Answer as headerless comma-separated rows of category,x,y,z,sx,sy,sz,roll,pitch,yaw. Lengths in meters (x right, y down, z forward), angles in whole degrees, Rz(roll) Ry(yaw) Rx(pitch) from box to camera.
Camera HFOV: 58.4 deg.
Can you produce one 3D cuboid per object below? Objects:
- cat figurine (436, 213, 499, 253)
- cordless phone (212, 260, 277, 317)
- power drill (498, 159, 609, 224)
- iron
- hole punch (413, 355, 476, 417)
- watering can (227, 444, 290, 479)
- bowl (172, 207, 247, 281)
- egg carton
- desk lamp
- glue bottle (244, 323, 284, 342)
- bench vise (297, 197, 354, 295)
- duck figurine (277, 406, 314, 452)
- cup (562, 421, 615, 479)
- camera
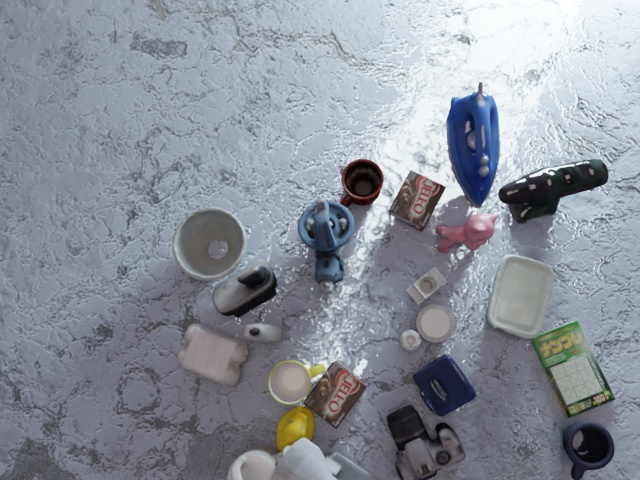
cat figurine,0.317,-0.019,1.227,0.127,0.118,0.067,-8,79,4
cordless phone,-0.170,0.097,1.213,0.147,0.185,0.094,-35,78,-2
power drill,0.461,-0.098,1.183,0.229,0.208,0.075,-18,78,2
iron,0.347,-0.209,1.248,0.118,0.141,0.258,-3,79,5
hole punch,0.256,0.304,1.186,0.101,0.091,0.108,-34,78,-2
watering can,-0.127,0.466,1.135,0.101,0.194,0.173,37,84,11
bowl,-0.241,0.014,1.291,0.167,0.075,0.167,-1,79,5
egg carton,-0.235,0.251,1.248,0.150,0.069,0.107,19,82,8
desk lamp,0.016,0.476,1.111,0.203,0.213,0.118,29,83,10
glue bottle,-0.125,0.194,1.197,0.078,0.173,0.037,1,79,5
bench vise,0.022,0.001,1.197,0.121,0.220,0.207,-19,78,1
duck figurine,-0.055,0.402,1.196,0.077,0.086,0.105,28,83,10
cup,0.518,0.416,1.140,0.091,0.095,0.118,24,82,9
camera,0.205,0.406,1.166,0.143,0.101,0.137,-24,78,0
